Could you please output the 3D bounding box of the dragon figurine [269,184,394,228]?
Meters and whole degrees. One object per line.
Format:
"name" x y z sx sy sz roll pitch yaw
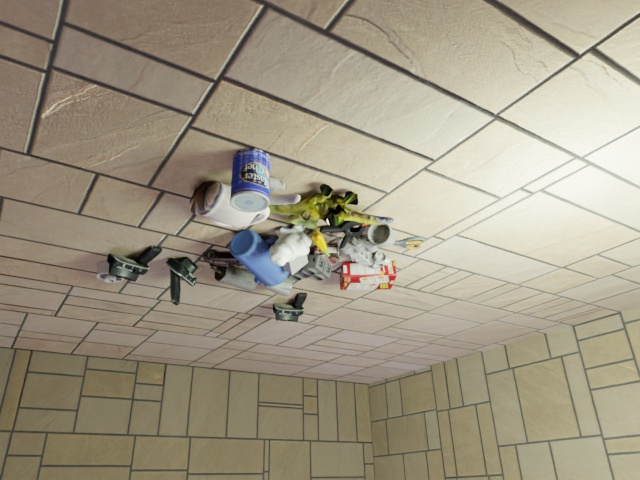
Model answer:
"dragon figurine" 0.005 -0.082 1.623 0.408 0.123 0.241 15 166 -27

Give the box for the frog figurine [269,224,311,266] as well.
"frog figurine" -0.101 0.032 1.721 0.137 0.163 0.120 1 139 10

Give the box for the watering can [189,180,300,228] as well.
"watering can" -0.235 -0.108 1.495 0.223 0.106 0.344 21 153 -37
